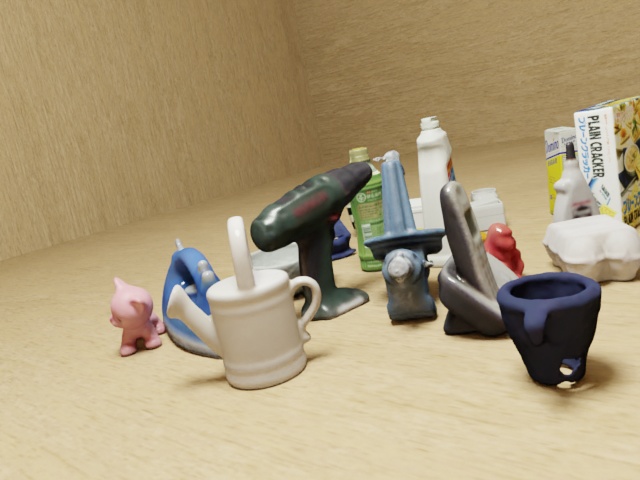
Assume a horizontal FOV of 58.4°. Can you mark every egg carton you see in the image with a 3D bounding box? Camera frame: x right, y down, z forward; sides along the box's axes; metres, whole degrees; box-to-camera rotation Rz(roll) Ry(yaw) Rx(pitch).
[{"bbox_3d":[0.381,0.012,0.805,0.107,0.069,0.150,-10,12,7],"label":"egg carton"}]

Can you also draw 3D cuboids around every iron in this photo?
[{"bbox_3d":[-0.176,0.077,0.859,0.119,0.141,0.257,-17,13,-23],"label":"iron"}]

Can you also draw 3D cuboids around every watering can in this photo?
[{"bbox_3d":[-0.090,0.069,0.678,0.173,0.194,0.100,-17,13,-25],"label":"watering can"}]

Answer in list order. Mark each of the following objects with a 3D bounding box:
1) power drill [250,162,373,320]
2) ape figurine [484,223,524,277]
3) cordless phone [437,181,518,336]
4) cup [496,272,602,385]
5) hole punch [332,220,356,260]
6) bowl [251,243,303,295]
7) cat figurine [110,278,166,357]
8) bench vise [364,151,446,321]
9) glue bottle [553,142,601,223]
[{"bbox_3d":[0.008,0.003,0.866,0.230,0.208,0.075,-21,15,-37],"label":"power drill"},{"bbox_3d":[0.261,0.021,0.824,0.078,0.092,0.076,-18,14,-30],"label":"ape figurine"},{"bbox_3d":[0.192,0.011,0.704,0.094,0.185,0.148,-6,13,25],"label":"cordless phone"},{"bbox_3d":[0.212,0.090,0.529,0.091,0.095,0.118,-4,14,31],"label":"cup"},{"bbox_3d":[0.008,-0.006,1.204,0.109,0.091,0.101,-15,12,-17],"label":"hole punch"},{"bbox_3d":[-0.057,0.056,1.008,0.167,0.075,0.167,-11,12,3],"label":"bowl"},{"bbox_3d":[-0.284,0.108,0.876,0.067,0.118,0.127,-14,12,-10],"label":"cat figurine"},{"bbox_3d":[0.125,-0.013,0.798,0.121,0.220,0.207,-12,12,-4],"label":"bench vise"},{"bbox_3d":[0.408,-0.071,0.919,0.078,0.173,0.037,-15,12,-15],"label":"glue bottle"}]
